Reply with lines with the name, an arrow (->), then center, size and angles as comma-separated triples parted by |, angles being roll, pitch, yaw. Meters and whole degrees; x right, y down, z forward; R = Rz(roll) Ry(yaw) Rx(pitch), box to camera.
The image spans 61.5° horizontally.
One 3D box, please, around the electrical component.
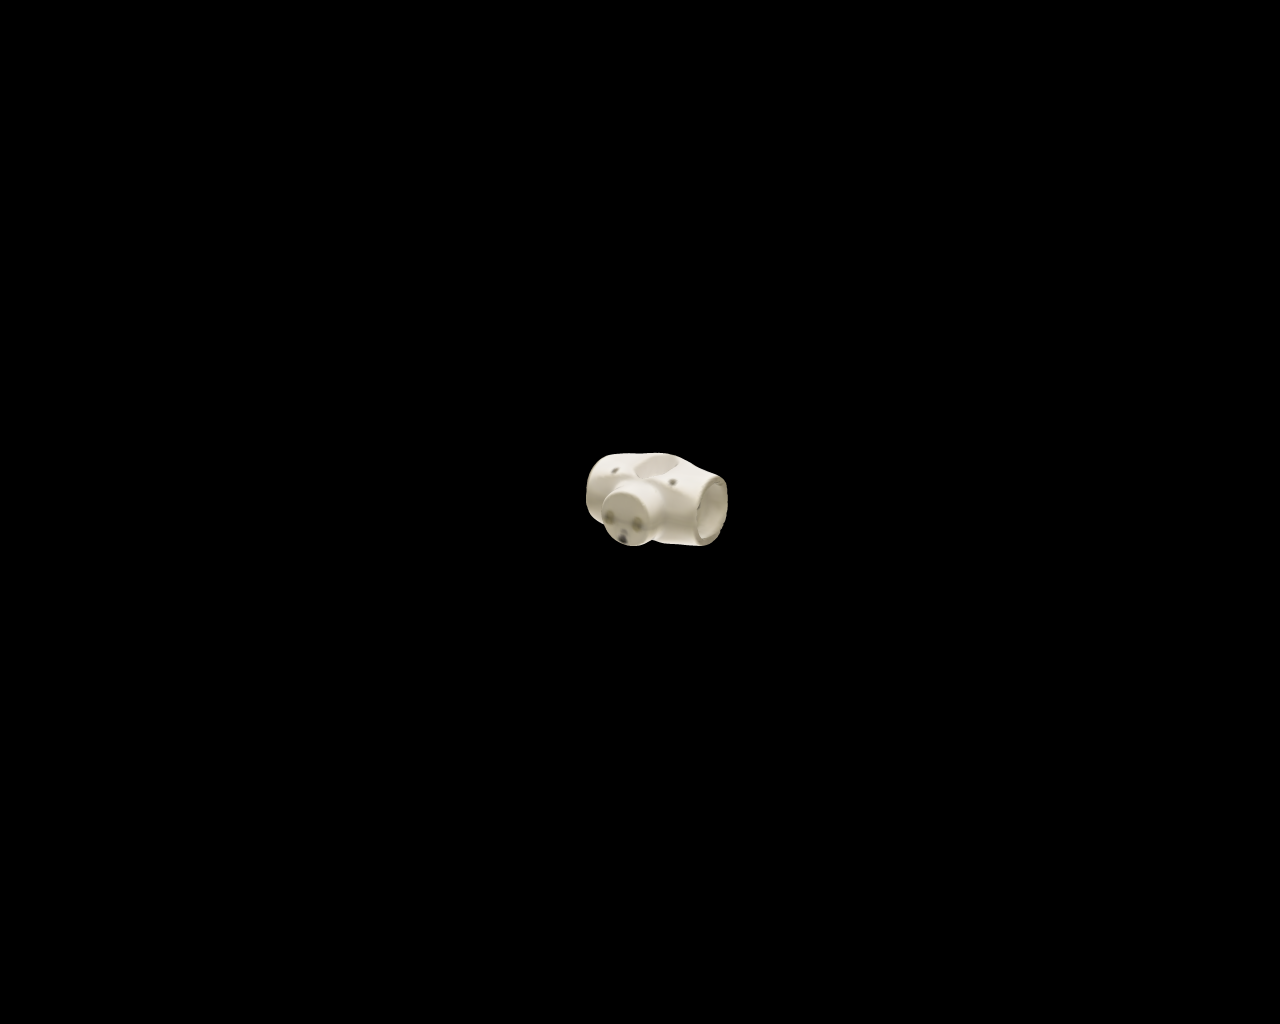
electrical component -> 0.001, -0.003, 0.650 | 0.077, 0.043, 0.079 | 14, 27, 29
